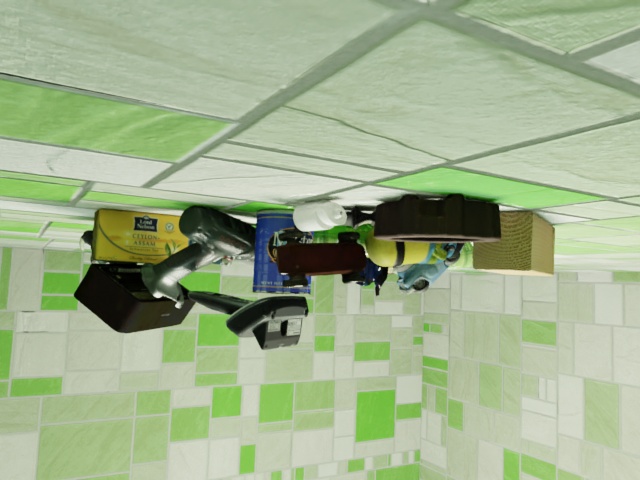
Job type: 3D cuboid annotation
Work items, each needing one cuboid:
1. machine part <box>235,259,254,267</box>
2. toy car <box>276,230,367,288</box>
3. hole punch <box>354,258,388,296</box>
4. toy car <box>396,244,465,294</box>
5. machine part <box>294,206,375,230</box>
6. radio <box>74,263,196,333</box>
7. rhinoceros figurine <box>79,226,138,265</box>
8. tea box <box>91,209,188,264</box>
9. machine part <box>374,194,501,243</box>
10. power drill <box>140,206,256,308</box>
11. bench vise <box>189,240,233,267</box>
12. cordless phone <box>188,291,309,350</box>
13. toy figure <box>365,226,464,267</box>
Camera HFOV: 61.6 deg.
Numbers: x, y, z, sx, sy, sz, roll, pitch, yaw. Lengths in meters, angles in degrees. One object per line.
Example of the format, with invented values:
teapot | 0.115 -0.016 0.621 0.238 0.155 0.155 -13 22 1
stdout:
machine part | -0.139 0.028 1.251 0.079 0.079 0.243 6 -175 -37
toy car | 0.002 0.030 0.862 0.053 0.089 0.202 -9 175 44
hole punch | 0.094 0.034 1.108 0.092 0.142 0.116 5 -173 11
toy car | 0.210 0.034 1.114 0.103 0.161 0.109 48 176 -4
machine part | 0.027 -0.034 0.852 0.139 0.039 0.084 0 -177 6
radio | -0.342 0.105 1.018 0.131 0.073 0.229 34 -178 13
rhinoceros figurine | -0.437 0.011 1.129 0.191 0.112 0.073 24 -164 40
tea box | -0.344 -0.003 1.033 0.169 0.098 0.068 3 176 -29
machine part | 0.166 -0.026 0.766 0.179 0.056 0.179 2 176 0
power drill | -0.201 0.039 0.975 0.207 0.086 0.231 -29 147 14
bench vise | -0.313 0.031 1.285 0.241 0.128 0.223 8 175 15
cordless phone | -0.128 0.121 0.938 0.184 0.088 0.146 13 -178 30
toy figure | 0.166 0.006 0.939 0.180 0.089 0.082 7 166 -26
